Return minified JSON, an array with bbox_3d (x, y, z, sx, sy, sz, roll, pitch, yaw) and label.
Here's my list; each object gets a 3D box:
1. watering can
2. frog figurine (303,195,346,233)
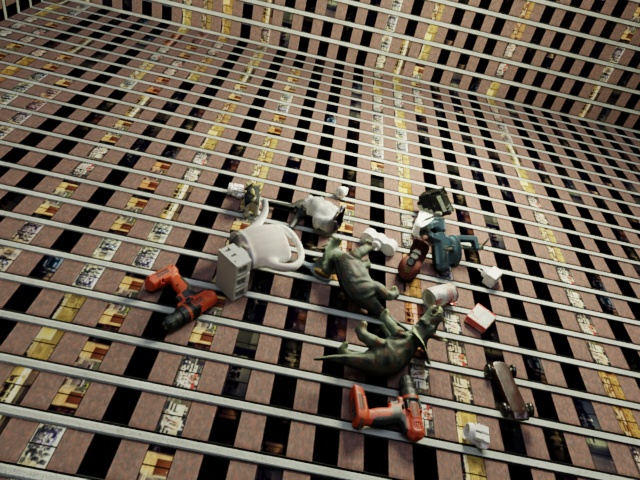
[{"bbox_3d":[-0.193,-0.010,1.679,0.225,0.101,0.354,-12,45,-28],"label":"watering can"},{"bbox_3d":[0.006,-0.096,1.907,0.160,0.140,0.120,14,-39,19],"label":"frog figurine"}]
